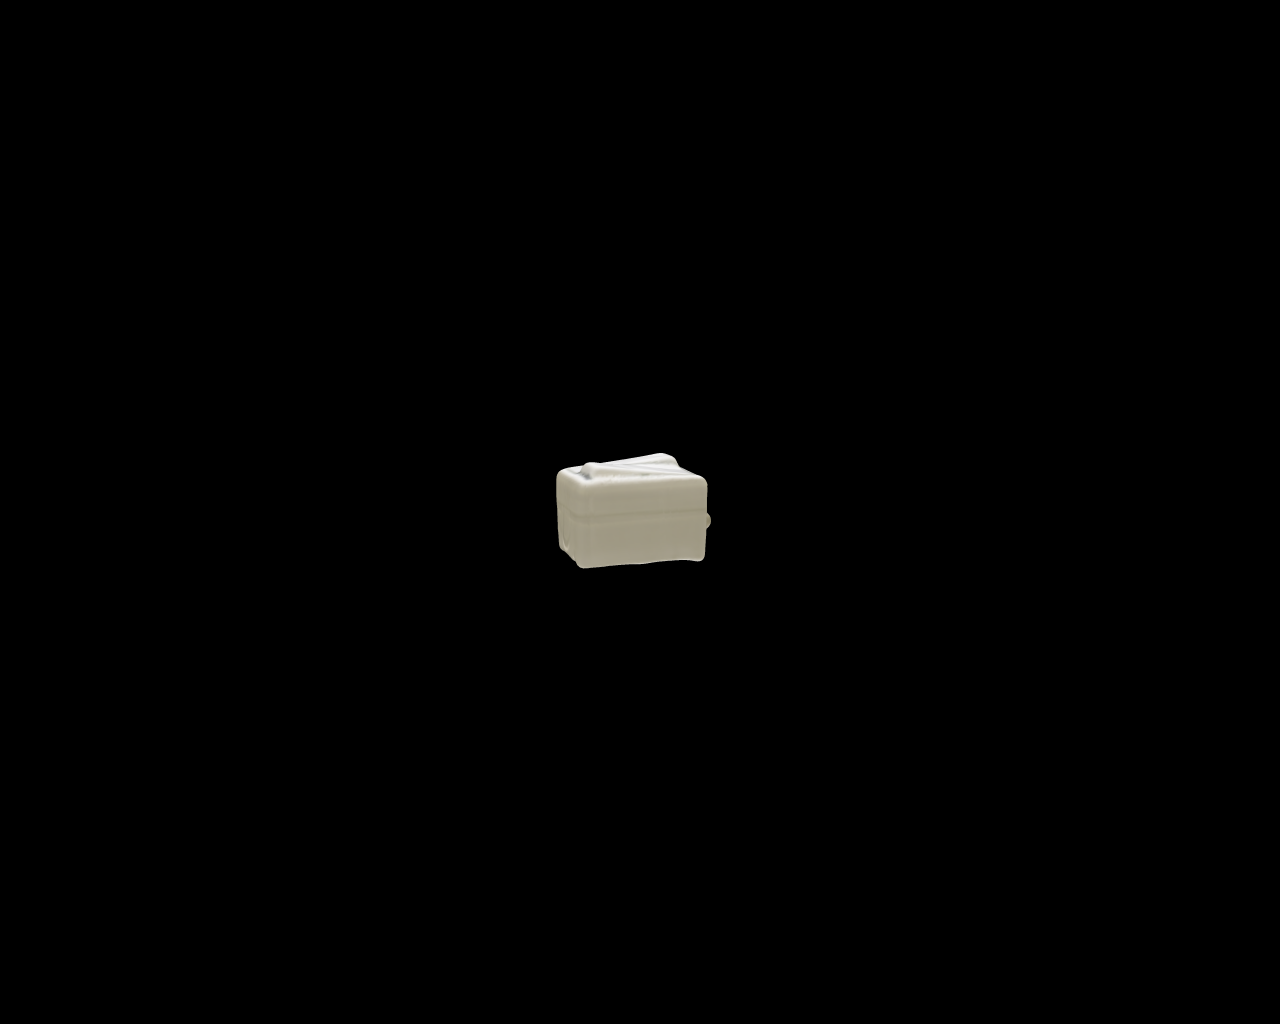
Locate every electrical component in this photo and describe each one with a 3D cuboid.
[{"bbox_3d":[0.001,-0.003,0.650,0.096,0.061,0.062,-3,12,-16],"label":"electrical component"}]
